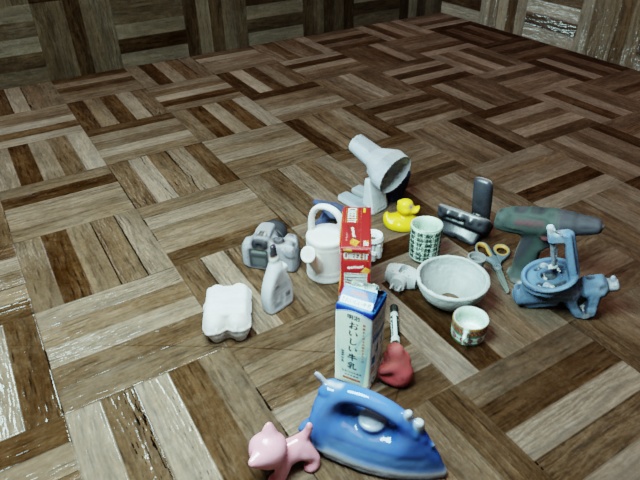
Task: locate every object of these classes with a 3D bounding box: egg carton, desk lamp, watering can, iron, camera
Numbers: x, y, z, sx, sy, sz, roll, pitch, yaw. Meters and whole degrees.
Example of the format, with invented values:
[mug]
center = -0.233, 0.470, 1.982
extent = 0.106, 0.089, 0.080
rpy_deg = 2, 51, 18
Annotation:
[egg carton]
center = -0.202, 0.156, 1.256
extent = 0.107, 0.069, 0.150
rpy_deg = -4, 35, -5
[desk lamp]
center = 0.147, -0.179, 1.609
extent = 0.118, 0.214, 0.202
rpy_deg = -28, 43, -33
[watering can]
center = 0.015, 0.005, 1.361
extent = 0.101, 0.194, 0.173
rpy_deg = 3, 35, 6
[iron]
center = 0.095, 0.307, 0.967
extent = 0.257, 0.141, 0.119
rpy_deg = 14, 37, 20
[camera]
center = -0.114, 0.000, 1.453
extent = 0.143, 0.101, 0.137
rpy_deg = 7, 35, 11

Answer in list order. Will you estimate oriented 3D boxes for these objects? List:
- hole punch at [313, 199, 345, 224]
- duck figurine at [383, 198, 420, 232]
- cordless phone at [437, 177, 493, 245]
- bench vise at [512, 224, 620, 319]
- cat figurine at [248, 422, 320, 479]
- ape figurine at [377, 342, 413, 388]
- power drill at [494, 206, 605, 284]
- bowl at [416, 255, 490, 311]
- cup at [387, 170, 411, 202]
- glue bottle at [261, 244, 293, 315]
[hole punch]
center = 0.040, -0.069, 1.559
extent = 0.101, 0.091, 0.108
rpy_deg = -20, 39, -25
[duck figurine]
center = 0.226, -0.074, 1.567
extent = 0.104, 0.086, 0.077
rpy_deg = 3, 35, 5
[cordless phone]
center = 0.387, -0.095, 1.508
extent = 0.147, 0.185, 0.094
rpy_deg = 20, 40, 28
[bench vise]
center = 0.540, 0.060, 1.249
extent = 0.207, 0.220, 0.121
rpy_deg = -4, 35, -4
[cat figurine]
center = -0.064, 0.342, 0.941
extent = 0.128, 0.118, 0.067
rpy_deg = -18, 38, -23
[ape figurine]
center = 0.147, 0.236, 1.113
extent = 0.078, 0.092, 0.076
rpy_deg = -17, 38, -21
[power drill]
center = 0.515, 0.013, 1.328
extent = 0.228, 0.209, 0.076
rpy_deg = 18, 39, 25
[bowl]
center = 0.299, 0.111, 1.308
extent = 0.167, 0.075, 0.167
rpy_deg = 0, 35, 1
[cup]
center = 0.208, -0.167, 1.694
extent = 0.117, 0.095, 0.092
rpy_deg = 23, 41, 30
[glue bottle]
center = -0.098, 0.081, 1.271
extent = 0.037, 0.173, 0.078
rpy_deg = 29, 45, 36
